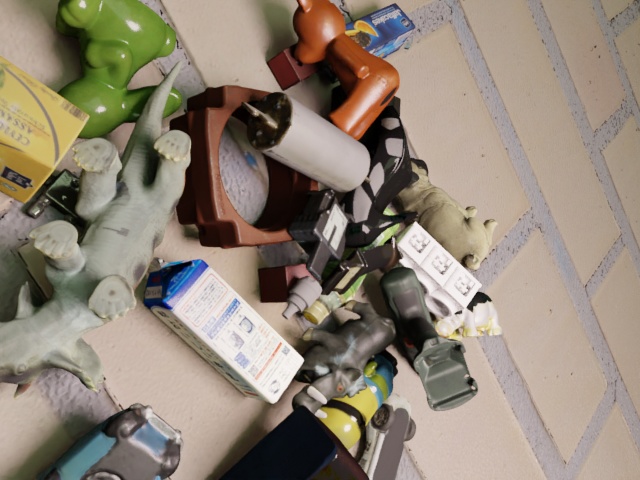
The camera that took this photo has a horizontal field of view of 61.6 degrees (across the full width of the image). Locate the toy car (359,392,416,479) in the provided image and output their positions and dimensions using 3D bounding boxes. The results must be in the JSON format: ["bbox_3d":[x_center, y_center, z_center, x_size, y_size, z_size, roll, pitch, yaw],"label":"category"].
[{"bbox_3d":[0.095,0.339,0.833,0.073,0.056,0.201,35,65,-34],"label":"toy car"}]

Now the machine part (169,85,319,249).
[{"bbox_3d":[-0.096,-0.092,0.715,0.201,0.087,0.201,-8,95,-51],"label":"machine part"}]

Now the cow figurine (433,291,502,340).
[{"bbox_3d":[0.257,0.133,0.977,0.167,0.068,0.098,6,74,-39],"label":"cow figurine"}]

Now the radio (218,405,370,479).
[{"bbox_3d":[-0.063,0.312,0.632,0.229,0.131,0.073,-40,109,-8],"label":"radio"}]

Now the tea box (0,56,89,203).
[{"bbox_3d":[-0.308,-0.102,0.533,0.098,0.170,0.068,35,63,-26],"label":"tea box"}]

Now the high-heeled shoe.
[{"bbox_3d":[0.071,-0.101,0.837,0.086,0.145,0.249,64,19,-55],"label":"high-heeled shoe"}]

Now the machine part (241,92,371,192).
[{"bbox_3d":[-0.010,-0.121,0.695,0.243,0.079,0.079,20,71,-48],"label":"machine part"}]

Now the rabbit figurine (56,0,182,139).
[{"bbox_3d":[-0.254,-0.196,0.645,0.159,0.121,0.170,22,88,-39],"label":"rabbit figurine"}]

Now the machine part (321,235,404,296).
[{"bbox_3d":[0.061,0.036,0.762,0.139,0.084,0.039,-20,60,-40],"label":"machine part"}]

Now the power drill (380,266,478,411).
[{"bbox_3d":[0.166,0.165,0.820,0.086,0.207,0.231,-20,110,5],"label":"power drill"}]

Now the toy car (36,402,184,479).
[{"bbox_3d":[-0.231,0.247,0.575,0.109,0.103,0.161,46,70,-19],"label":"toy car"}]

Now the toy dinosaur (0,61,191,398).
[{"bbox_3d":[-0.229,-0.002,0.589,0.131,0.192,0.405,28,55,-12],"label":"toy dinosaur"}]

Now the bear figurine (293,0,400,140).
[{"bbox_3d":[0.016,-0.256,0.782,0.196,0.120,0.132,41,102,3],"label":"bear figurine"}]

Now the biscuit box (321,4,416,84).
[{"bbox_3d":[0.078,-0.338,0.917,0.203,0.059,0.063,-38,87,-36],"label":"biscuit box"}]

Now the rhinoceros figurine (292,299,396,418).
[{"bbox_3d":[0.028,0.170,0.760,0.112,0.073,0.190,37,56,24],"label":"rhinoceros figurine"}]

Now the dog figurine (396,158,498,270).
[{"bbox_3d":[0.188,-0.045,0.900,0.190,0.172,0.121,36,100,-26],"label":"dog figurine"}]

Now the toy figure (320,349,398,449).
[{"bbox_3d":[0.054,0.231,0.797,0.180,0.089,0.082,-34,102,-35],"label":"toy figure"}]

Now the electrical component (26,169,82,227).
[{"bbox_3d":[-0.291,-0.051,0.630,0.063,0.021,0.094,44,61,-23],"label":"electrical component"}]

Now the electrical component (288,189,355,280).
[{"bbox_3d":[-0.001,-0.002,0.719,0.074,0.048,0.119,47,54,-40],"label":"electrical component"}]

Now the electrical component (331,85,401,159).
[{"bbox_3d":[0.077,-0.212,0.907,0.115,0.058,0.134,11,77,-37],"label":"electrical component"}]
